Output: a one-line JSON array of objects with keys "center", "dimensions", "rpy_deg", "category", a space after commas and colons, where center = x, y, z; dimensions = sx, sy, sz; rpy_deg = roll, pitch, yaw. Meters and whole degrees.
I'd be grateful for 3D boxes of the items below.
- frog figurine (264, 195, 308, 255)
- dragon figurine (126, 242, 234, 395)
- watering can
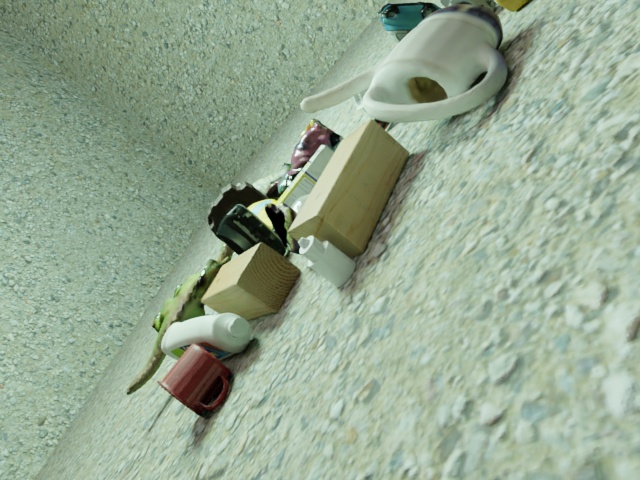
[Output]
[{"center": [0.003, -0.045, 0.886], "dimensions": [0.160, 0.123, 0.136], "rpy_deg": [-19, -6, -21], "category": "frog figurine"}, {"center": [-0.276, 0.125, 1.106], "dimensions": [0.420, 0.122, 0.237], "rpy_deg": [-64, 3, -39], "category": "dragon figurine"}, {"center": [0.135, -0.265, 0.804], "dimensions": [0.349, 0.102, 0.228], "rpy_deg": [15, 58, 44], "category": "watering can"}]
